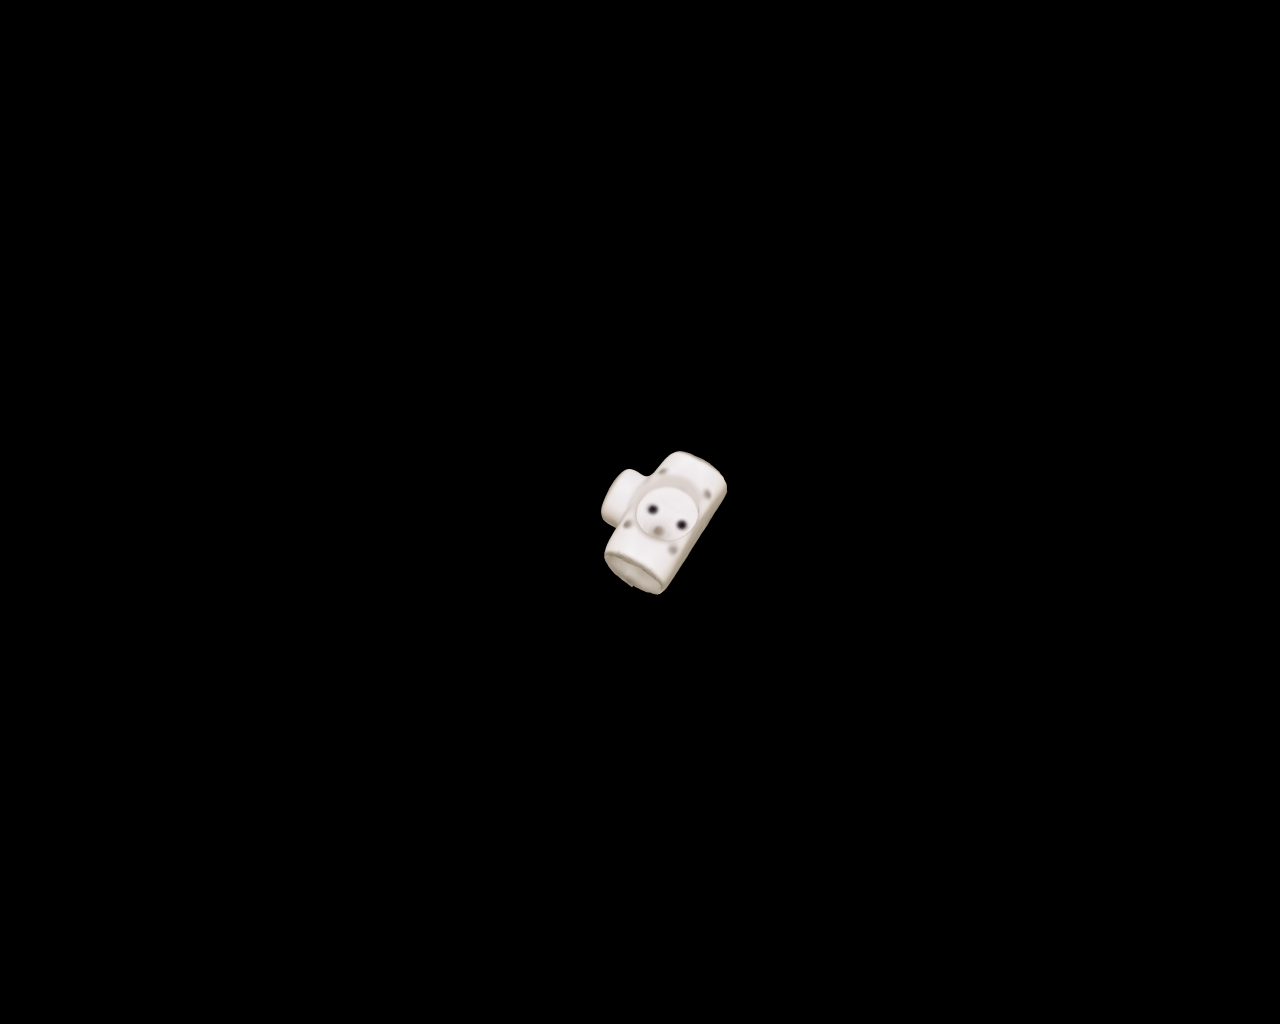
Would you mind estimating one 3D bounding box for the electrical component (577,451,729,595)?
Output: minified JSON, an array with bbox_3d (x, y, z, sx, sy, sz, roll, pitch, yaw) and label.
[{"bbox_3d":[0.001,-0.003,0.650,0.079,0.077,0.044,30,-19,12],"label":"electrical component"}]
